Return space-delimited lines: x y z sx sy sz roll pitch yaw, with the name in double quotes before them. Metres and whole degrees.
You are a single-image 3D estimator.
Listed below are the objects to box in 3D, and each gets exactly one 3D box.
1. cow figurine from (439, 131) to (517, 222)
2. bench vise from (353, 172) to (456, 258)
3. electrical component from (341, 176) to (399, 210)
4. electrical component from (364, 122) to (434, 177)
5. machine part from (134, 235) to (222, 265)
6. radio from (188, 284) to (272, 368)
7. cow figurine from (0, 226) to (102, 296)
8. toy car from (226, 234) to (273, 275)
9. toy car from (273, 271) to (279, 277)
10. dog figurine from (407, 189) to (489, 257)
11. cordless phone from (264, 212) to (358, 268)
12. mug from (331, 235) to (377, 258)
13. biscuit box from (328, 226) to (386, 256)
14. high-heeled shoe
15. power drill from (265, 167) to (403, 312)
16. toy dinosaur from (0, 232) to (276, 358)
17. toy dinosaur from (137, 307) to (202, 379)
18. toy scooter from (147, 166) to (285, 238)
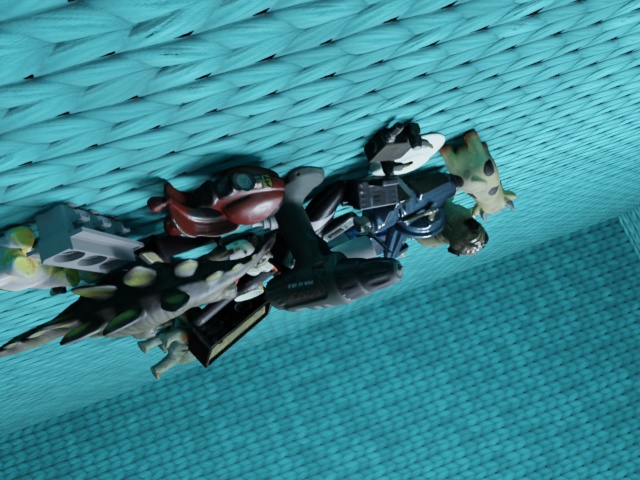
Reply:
"cow figurine" 0.289 -0.107 0.960 0.085 0.127 0.195 -23 165 24
"bench vise" 0.156 -0.030 1.033 0.224 0.129 0.240 -36 154 -26
"electrical component" 0.087 -0.077 0.861 0.075 0.047 0.119 -12 -167 -24
"electrical component" 0.113 -0.132 0.782 0.078 0.045 0.102 -12 164 -35
"machine part" -0.226 0.008 0.862 0.139 0.039 0.084 -18 158 -1
"radio" -0.220 0.205 1.347 0.229 0.073 0.131 -41 166 -32
"cow figurine" -0.370 0.039 0.706 0.098 0.068 0.167 -18 164 12
"toy car" -0.130 0.034 1.049 0.073 0.056 0.201 -24 165 12
"toy car" -0.017 0.049 1.276 0.202 0.053 0.089 -15 155 -5
"dog figurine" 0.250 -0.013 1.102 0.172 0.121 0.191 -45 -167 29
"cordless phone" -0.002 -0.003 1.050 0.184 0.089 0.146 -28 164 11
"mug" 0.059 0.054 1.114 0.107 0.109 0.081 -13 169 -11
"biscuit box" 0.079 0.008 1.200 0.203 0.059 0.062 -14 132 -21
"high-heeled shoe" 0.012 0.017 0.930 0.248 0.145 0.086 -48 -168 35
"power drill" 0.000 -0.001 0.798 0.232 0.207 0.086 -27 171 35
"toy dinosaur" -0.277 0.090 0.774 0.472 0.105 0.198 -25 173 1
"toy dinosaur" -0.356 0.232 1.391 0.192 0.131 0.404 -31 168 -41
"toy scooter" -0.141 -0.049 0.690 0.184 0.075 0.135 -19 166 16
